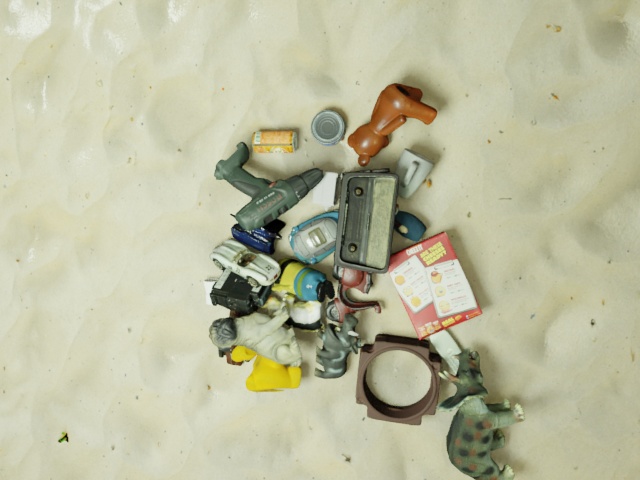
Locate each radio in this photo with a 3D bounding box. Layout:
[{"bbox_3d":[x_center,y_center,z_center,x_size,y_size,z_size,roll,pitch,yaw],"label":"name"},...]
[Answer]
[{"bbox_3d":[0.106,-0.044,1.239,0.131,0.073,0.229,6,95,7],"label":"radio"}]

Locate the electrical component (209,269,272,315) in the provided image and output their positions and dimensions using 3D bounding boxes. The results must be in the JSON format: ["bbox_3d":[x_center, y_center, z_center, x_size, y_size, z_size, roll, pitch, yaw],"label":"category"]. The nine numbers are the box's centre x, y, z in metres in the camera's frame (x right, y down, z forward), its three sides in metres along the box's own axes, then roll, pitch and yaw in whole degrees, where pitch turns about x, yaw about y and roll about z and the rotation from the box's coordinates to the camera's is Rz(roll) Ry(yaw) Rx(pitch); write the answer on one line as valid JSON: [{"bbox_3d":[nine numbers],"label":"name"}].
[{"bbox_3d":[-0.192,0.122,1.339,0.134,0.115,0.058,13,139,18],"label":"electrical component"}]

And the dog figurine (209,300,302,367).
[{"bbox_3d":[-0.150,0.244,1.264,0.191,0.121,0.172,-20,84,-5],"label":"dog figurine"}]

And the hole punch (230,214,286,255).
[{"bbox_3d":[-0.159,-0.013,1.336,0.142,0.116,0.092,27,106,6],"label":"hole punch"}]

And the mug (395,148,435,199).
[{"bbox_3d":[0.214,-0.151,1.276,0.081,0.109,0.107,25,110,0],"label":"mug"}]

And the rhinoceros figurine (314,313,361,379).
[{"bbox_3d":[0.044,0.263,1.315,0.112,0.073,0.190,12,118,-1],"label":"rhinoceros figurine"}]

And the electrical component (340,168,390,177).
[{"bbox_3d":[0.111,-0.146,1.304,0.119,0.075,0.047,-4,95,5],"label":"electrical component"}]

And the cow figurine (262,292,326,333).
[{"bbox_3d":[-0.072,0.184,1.360,0.167,0.068,0.098,2,100,9],"label":"cow figurine"}]

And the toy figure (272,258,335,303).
[{"bbox_3d":[-0.042,0.098,1.314,0.180,0.082,0.089,11,83,44],"label":"toy figure"}]

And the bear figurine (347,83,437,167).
[{"bbox_3d":[0.162,-0.267,1.278,0.132,0.120,0.195,7,130,-32],"label":"bear figurine"}]

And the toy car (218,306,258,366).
[{"bbox_3d":[-0.213,0.228,1.390,0.089,0.053,0.202,9,94,4],"label":"toy car"}]

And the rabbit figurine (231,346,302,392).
[{"bbox_3d":[-0.138,0.292,1.350,0.162,0.122,0.173,10,70,-25],"label":"rabbit figurine"}]

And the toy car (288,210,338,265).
[{"bbox_3d":[-0.003,-0.004,1.316,0.162,0.103,0.109,-28,91,11],"label":"toy car"}]

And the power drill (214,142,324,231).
[{"bbox_3d":[-0.135,-0.142,1.285,0.232,0.086,0.207,-43,75,-12],"label":"power drill"}]

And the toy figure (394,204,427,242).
[{"bbox_3d":[0.185,-0.055,1.303,0.154,0.064,0.057,36,100,5],"label":"toy figure"}]

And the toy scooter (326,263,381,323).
[{"bbox_3d":[0.092,0.122,1.325,0.135,0.075,0.183,10,99,8],"label":"toy scooter"}]

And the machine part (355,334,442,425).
[{"bbox_3d":[0.192,0.342,1.321,0.201,0.087,0.201,7,94,8],"label":"machine part"}]

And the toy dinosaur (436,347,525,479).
[{"bbox_3d":[0.360,0.465,1.262,0.192,0.131,0.404,0,105,-1],"label":"toy dinosaur"}]

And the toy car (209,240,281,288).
[{"bbox_3d":[-0.187,0.054,1.325,0.202,0.073,0.056,23,141,29],"label":"toy car"}]
